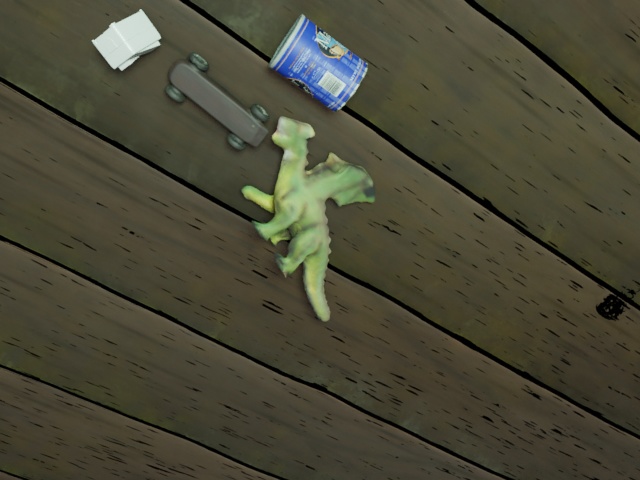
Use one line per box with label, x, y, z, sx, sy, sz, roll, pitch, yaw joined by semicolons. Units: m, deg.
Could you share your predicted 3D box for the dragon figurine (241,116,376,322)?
dragon figurine;0.003;-0.050;1.001;0.243;0.404;0.124;-32;24;-1
